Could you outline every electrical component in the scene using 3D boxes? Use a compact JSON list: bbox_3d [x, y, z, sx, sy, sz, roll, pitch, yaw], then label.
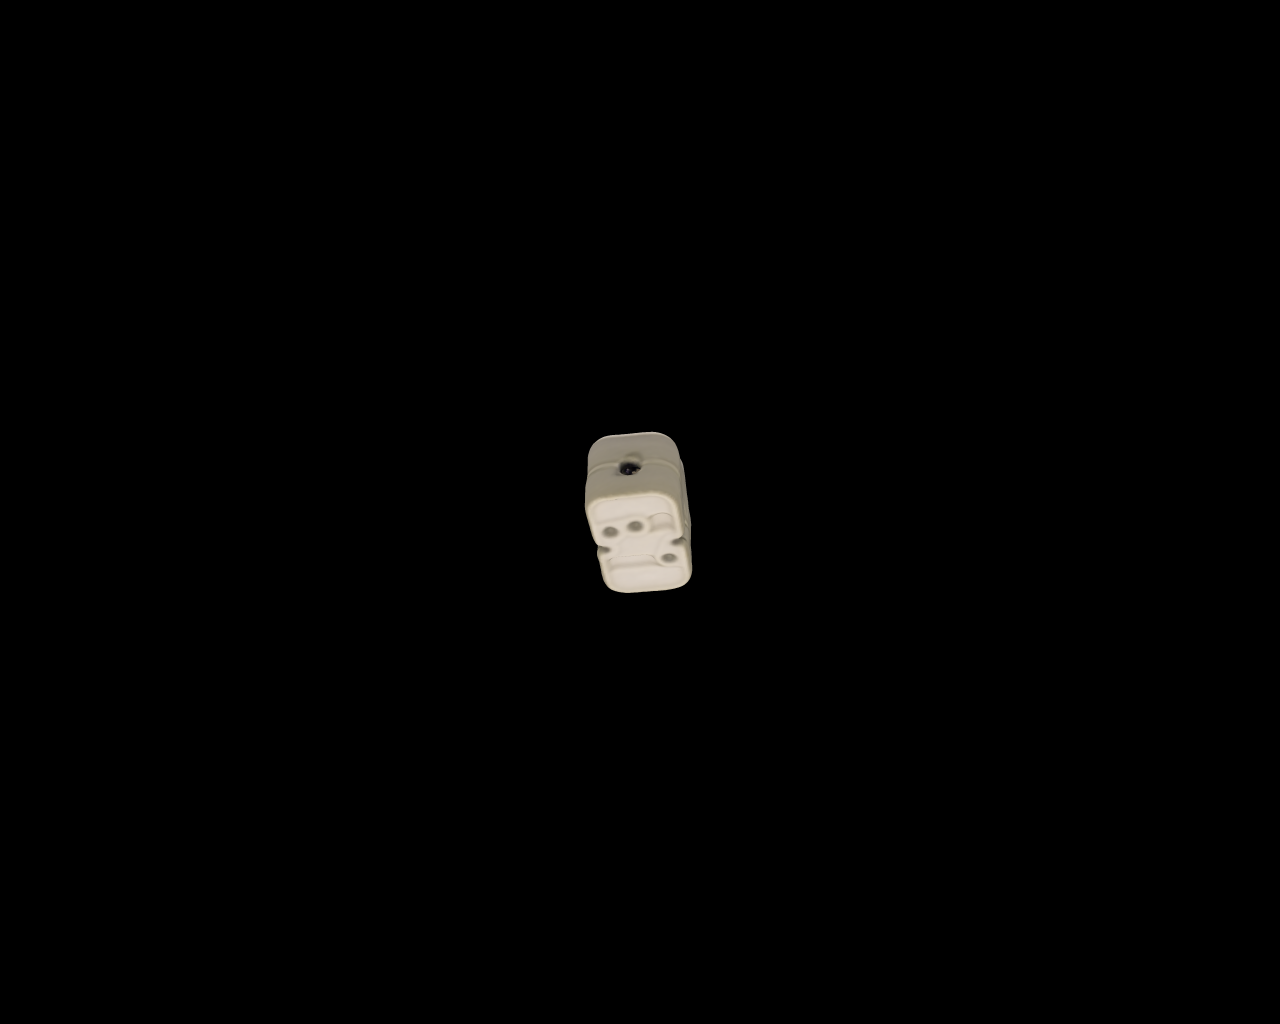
[{"bbox_3d":[0.001,-0.003,0.650,0.054,0.059,0.095,-5,-40,6],"label":"electrical component"}]
